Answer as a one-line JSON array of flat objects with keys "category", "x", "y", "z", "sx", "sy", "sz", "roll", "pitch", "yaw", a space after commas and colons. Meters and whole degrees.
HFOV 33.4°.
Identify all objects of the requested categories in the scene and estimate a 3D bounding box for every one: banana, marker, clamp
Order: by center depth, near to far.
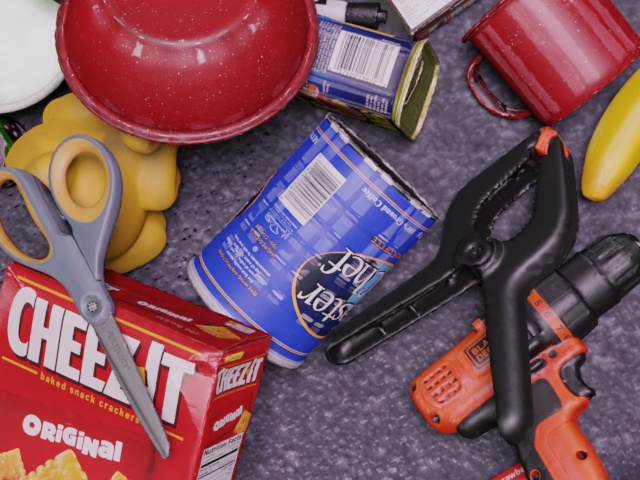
[{"category": "banana", "x": 0.240, "y": -0.103, "z": 0.683, "sx": 0.198, "sy": 0.037, "sz": 0.070, "roll": -36, "pitch": 42, "yaw": 15}, {"category": "clamp", "x": 0.099, "y": 0.018, "z": 0.700, "sx": 0.165, "sy": 0.036, "sz": 0.210, "roll": 11, "pitch": 68, "yaw": 41}, {"category": "marker", "x": -0.013, "y": -0.161, "z": 0.748, "sx": 0.121, "sy": 0.020, "sz": 0.020, "roll": 7, "pitch": 93, "yaw": 11}]

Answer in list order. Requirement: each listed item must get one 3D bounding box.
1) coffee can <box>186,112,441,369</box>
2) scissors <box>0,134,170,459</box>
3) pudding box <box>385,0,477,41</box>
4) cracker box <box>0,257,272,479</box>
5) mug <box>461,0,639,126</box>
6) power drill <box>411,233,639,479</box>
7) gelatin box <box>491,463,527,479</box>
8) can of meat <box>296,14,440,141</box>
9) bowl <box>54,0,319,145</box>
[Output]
[{"category": "coffee can", "x": -0.005, "y": 0.001, "z": 0.710, "sx": 0.103, "sy": 0.102, "sz": 0.140, "roll": 44, "pitch": 99, "yaw": 6}, {"category": "scissors", "x": -0.120, "y": 0.020, "z": 0.618, "sx": 0.096, "sy": 0.016, "sz": 0.202, "roll": -46, "pitch": 74, "yaw": 5}, {"category": "pudding box", "x": 0.069, "y": -0.205, "z": 0.722, "sx": 0.090, "sy": 0.039, "sz": 0.113, "roll": -34, "pitch": 84, "yaw": 11}, {"category": "cracker box", "x": -0.140, "y": 0.136, "z": 0.674, "sx": 0.164, "sy": 0.072, "sz": 0.214, "roll": 20, "pitch": 102, "yaw": 21}, {"category": "mug", "x": 0.145, "y": -0.122, "z": 0.691, "sx": 0.081, "sy": 0.093, "sz": 0.117, "roll": 50, "pitch": 130, "yaw": 0}, {"category": "power drill", "x": 0.173, "y": 0.106, "z": 0.671, "sx": 0.184, "sy": 0.057, "sz": 0.188, "roll": -40, "pitch": 56, "yaw": 6}, {"category": "gelatin box", "x": 0.126, "y": 0.197, "z": 0.710, "sx": 0.089, "sy": 0.030, "sz": 0.073, "roll": -33, "pitch": 46, "yaw": 10}, {"category": "can of meat", "x": 0.027, "y": -0.108, "z": 0.701, "sx": 0.084, "sy": 0.102, "sz": 0.057, "roll": 19, "pitch": 92, "yaw": 12}, {"category": "bowl", "x": -0.080, "y": -0.139, "z": 0.629, "sx": 0.162, "sy": 0.055, "sz": 0.162, "roll": 1, "pitch": 67, "yaw": -2}]
